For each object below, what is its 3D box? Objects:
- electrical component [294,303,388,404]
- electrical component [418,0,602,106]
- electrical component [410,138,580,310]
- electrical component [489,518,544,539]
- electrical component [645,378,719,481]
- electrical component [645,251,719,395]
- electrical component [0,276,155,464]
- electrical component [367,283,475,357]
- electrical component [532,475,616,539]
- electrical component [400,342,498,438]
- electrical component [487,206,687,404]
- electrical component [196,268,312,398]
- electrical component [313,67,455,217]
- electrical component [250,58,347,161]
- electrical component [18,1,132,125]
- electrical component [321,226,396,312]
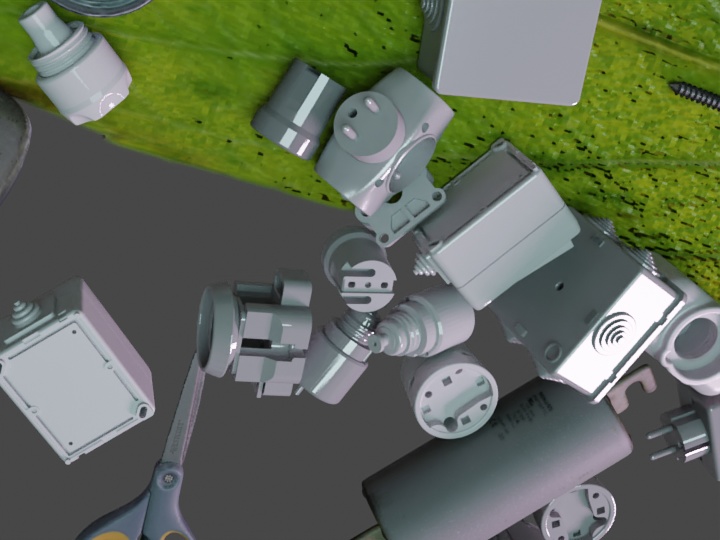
[{"bbox_3d":[-0.011,0.048,0.675,0.040,0.040,0.078,33,102,-24],"label":"electrical component"},{"bbox_3d":[0.084,-0.145,0.608,0.100,0.048,0.099,3,113,-15],"label":"electrical component"},{"bbox_3d":[0.076,-0.022,0.654,0.096,0.061,0.061,-38,117,4],"label":"electrical component"},{"bbox_3d":[0.106,0.214,0.766,0.096,0.061,0.061,32,103,-24],"label":"electrical component"},{"bbox_3d":[0.239,0.113,0.763,0.077,0.047,0.065,-19,117,-5],"label":"electrical component"},{"bbox_3d":[0.215,0.038,0.717,0.095,0.059,0.053,35,101,-25],"label":"electrical component"},{"bbox_3d":[-0.170,0.050,0.624,0.062,0.061,0.096,-30,117,0],"label":"electrical component"},{"bbox_3d":[0.036,0.035,0.667,0.078,0.040,0.040,-18,122,-41],"label":"electrical component"},{"bbox_3d":[0.146,0.161,0.761,0.055,0.047,0.055,-5,115,-12],"label":"electrical component"},{"bbox_3d":[0.056,0.074,0.699,0.055,0.047,0.055,-5,115,-12],"label":"electrical component"},{"bbox_3d":[0.137,0.019,0.668,0.048,0.099,0.099,30,103,-37],"label":"electrical component"},{"bbox_3d":[-0.065,0.037,0.647,0.057,0.058,0.078,5,112,-19],"label":"electrical component"},{"bbox_3d":[0.009,-0.076,0.604,0.044,0.079,0.077,41,94,18],"label":"electrical component"},{"bbox_3d":[-0.034,-0.091,0.609,0.040,0.040,0.046,29,99,-24],"label":"electrical component"},{"bbox_3d":[-0.153,-0.111,0.565,0.043,0.043,0.062,-34,123,2],"label":"electrical component"},{"bbox_3d":[0.000,0.000,0.653,0.040,0.046,0.040,-6,117,-12],"label":"electrical component"}]
